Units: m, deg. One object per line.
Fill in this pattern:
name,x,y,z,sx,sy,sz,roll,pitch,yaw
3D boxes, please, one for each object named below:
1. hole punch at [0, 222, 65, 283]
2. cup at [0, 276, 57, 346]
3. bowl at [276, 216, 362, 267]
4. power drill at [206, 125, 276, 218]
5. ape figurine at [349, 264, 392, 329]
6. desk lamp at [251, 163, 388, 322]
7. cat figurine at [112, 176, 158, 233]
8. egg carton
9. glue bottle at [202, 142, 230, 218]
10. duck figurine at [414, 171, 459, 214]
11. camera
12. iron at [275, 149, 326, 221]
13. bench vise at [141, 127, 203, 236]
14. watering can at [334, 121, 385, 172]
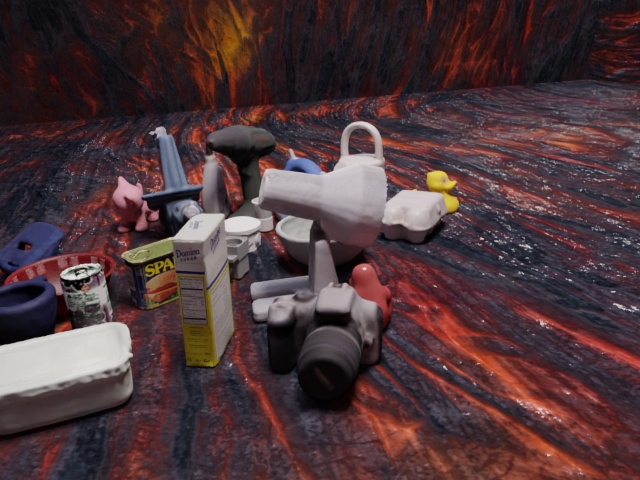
hole punch,-0.495,0.026,0.984,0.108,0.091,0.101,12,26,33
cup,-0.386,0.107,0.761,0.091,0.095,0.117,-3,22,0
bowl,0.009,0.004,0.997,0.167,0.075,0.167,-3,22,1
power drill,-0.158,-0.142,1.206,0.075,0.208,0.230,5,23,19
ape figurine,0.063,0.075,0.787,0.078,0.092,0.076,-5,22,-5
desk lamp,-0.006,-0.004,0.828,0.203,0.214,0.117,-7,22,-9
cat figurine,-0.394,-0.080,1.204,0.067,0.118,0.128,-2,22,3
egg carton,0.183,-0.049,1.113,0.107,0.069,0.151,8,24,26
glue bottle,-0.226,-0.124,1.217,0.037,0.173,0.078,2,22,12
duck figurine,0.245,-0.105,1.226,0.104,0.086,0.078,4,23,18
camera,-0.001,0.117,0.677,0.143,0.101,0.137,1,22,10
iron,-0.014,-0.095,1.159,0.119,0.141,0.257,-13,24,-22
bench vise,-0.266,-0.102,1.103,0.206,0.220,0.122,17,29,41
watering can,0.088,-0.152,1.217,0.100,0.194,0.173,0,22,9
